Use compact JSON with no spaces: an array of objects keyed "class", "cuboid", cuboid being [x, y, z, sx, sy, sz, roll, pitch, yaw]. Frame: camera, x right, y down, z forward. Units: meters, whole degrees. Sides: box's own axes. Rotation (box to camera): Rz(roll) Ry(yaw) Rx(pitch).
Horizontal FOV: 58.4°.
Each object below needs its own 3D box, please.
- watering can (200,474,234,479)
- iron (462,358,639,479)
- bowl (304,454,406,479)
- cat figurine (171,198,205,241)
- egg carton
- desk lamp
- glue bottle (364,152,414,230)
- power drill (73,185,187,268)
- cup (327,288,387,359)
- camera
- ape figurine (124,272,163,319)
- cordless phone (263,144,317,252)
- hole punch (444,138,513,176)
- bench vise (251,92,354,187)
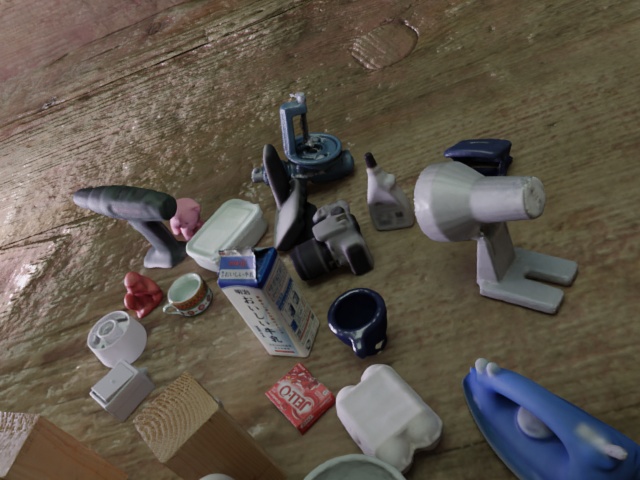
[{"class":"watering can","cuboid":[-0.101,0.346,0.679,0.172,0.195,0.101,-5,45,24]},{"class":"iron","cuboid":[0.252,0.207,0.673,0.119,0.142,0.257,-41,42,-15]},{"class":"bowl","cuboid":[0.044,0.352,0.687,0.167,0.075,0.167,-15,42,14]},{"class":"cat figurine","cuboid":[-0.303,-0.058,1.267,0.127,0.118,0.067,23,61,42]},{"class":"egg carton","cuboid":[0.090,0.242,0.780,0.107,0.070,0.149,-37,41,-11]},{"class":"desk lamp","cuboid":[0.258,-0.016,0.845,0.202,0.214,0.118,15,56,38]},{"class":"glue bottle","cuboid":[0.113,-0.089,1.030,0.078,0.174,0.037,-7,45,23]},{"class":"power drill","cuboid":[-0.383,-0.034,1.214,0.228,0.209,0.075,-3,46,26]},{"class":"cup","cuboid":[0.069,0.144,0.873,0.091,0.095,0.117,-17,42,12]},{"class":"camera","cuboid":[0.010,0.004,1.046,0.137,0.101,0.143,-26,41,2]},{"class":"ape figurine","cuboid":[-0.361,0.101,1.153,0.077,0.092,0.076,-10,44,20]},{"class":"cordless phone","cuboid":[-0.078,-0.083,1.118,0.094,0.185,0.147,-18,42,11]},{"class":"hole punch","cuboid":[0.294,-0.159,1.067,0.108,0.091,0.101,7,51,33]},{"class":"bench vise","cuboid":[-0.050,-0.182,1.179,0.207,0.220,0.121,-35,41,-8]}]
